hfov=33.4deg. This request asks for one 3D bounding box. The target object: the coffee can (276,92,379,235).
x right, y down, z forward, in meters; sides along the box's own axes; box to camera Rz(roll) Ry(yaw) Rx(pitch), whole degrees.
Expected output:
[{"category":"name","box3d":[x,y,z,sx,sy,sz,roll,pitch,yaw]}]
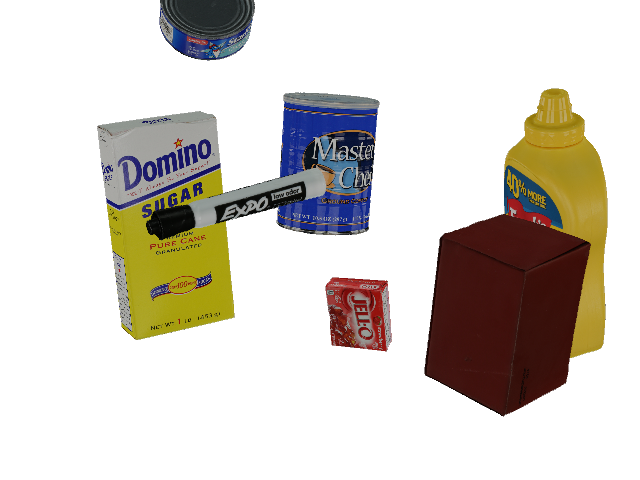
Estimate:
[{"category":"coffee can","box3d":[0.007,-0.085,1.152,0.103,0.140,0.103,4,12,-1]}]

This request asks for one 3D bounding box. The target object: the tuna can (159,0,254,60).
[{"category":"tuna can","box3d":[-0.104,-0.206,0.976,0.086,0.086,0.034,0,-32,-11]}]

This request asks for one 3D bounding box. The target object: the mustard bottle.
[{"category":"mustard bottle","box3d":[0.169,-0.017,0.772,0.058,0.192,0.096,-13,28,-15]}]

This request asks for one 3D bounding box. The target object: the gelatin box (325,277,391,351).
[{"category":"gelatin box","box3d":[0.048,0.091,1.323,0.073,0.089,0.030,4,29,20]}]

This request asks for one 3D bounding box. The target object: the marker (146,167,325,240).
[{"category":"marker","box3d":[-0.053,-0.023,0.677,0.120,0.020,0.020,-17,7,-25]}]

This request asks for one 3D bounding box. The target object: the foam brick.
[{"category":"foam brick","box3d":[0.088,0.034,0.511,0.052,0.078,0.051,-17,31,-40]}]

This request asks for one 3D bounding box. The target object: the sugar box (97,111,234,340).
[{"category":"sugar box","box3d":[-0.127,-0.014,0.889,0.093,0.176,0.048,-12,20,-25]}]
